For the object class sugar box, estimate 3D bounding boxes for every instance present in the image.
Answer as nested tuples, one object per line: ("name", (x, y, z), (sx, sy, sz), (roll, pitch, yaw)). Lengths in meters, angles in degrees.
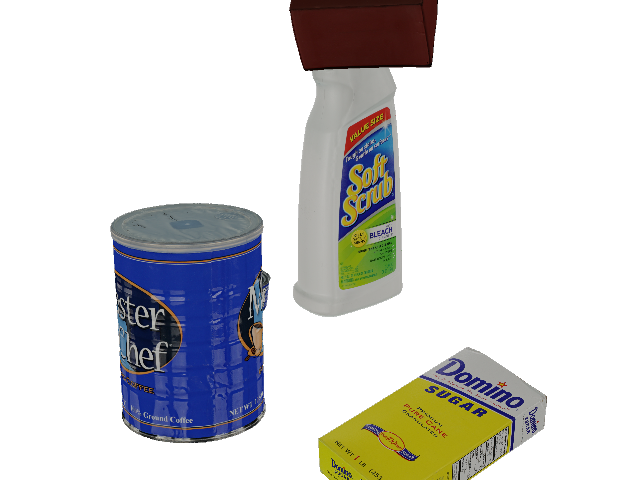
("sugar box", (0.094, 0.159, 0.882), (0.176, 0.048, 0.093), (-29, 42, -29))

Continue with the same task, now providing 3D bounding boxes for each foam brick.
("foam brick", (0.026, -0.135, 0.616), (0.078, 0.053, 0.051), (0, -32, 14))

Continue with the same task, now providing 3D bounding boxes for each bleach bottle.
("bleach bottle", (0.022, -0.065, 0.937), (0.102, 0.251, 0.068), (-16, 24, -31))

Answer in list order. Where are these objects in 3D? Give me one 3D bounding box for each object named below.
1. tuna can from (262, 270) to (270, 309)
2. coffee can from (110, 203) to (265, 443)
("tuna can", (-0.096, 0.050, 1.112), (0.086, 0.034, 0.086), (6, 15, -2))
("coffee can", (-0.090, 0.054, 0.739), (0.103, 0.140, 0.103), (0, 16, 0))
